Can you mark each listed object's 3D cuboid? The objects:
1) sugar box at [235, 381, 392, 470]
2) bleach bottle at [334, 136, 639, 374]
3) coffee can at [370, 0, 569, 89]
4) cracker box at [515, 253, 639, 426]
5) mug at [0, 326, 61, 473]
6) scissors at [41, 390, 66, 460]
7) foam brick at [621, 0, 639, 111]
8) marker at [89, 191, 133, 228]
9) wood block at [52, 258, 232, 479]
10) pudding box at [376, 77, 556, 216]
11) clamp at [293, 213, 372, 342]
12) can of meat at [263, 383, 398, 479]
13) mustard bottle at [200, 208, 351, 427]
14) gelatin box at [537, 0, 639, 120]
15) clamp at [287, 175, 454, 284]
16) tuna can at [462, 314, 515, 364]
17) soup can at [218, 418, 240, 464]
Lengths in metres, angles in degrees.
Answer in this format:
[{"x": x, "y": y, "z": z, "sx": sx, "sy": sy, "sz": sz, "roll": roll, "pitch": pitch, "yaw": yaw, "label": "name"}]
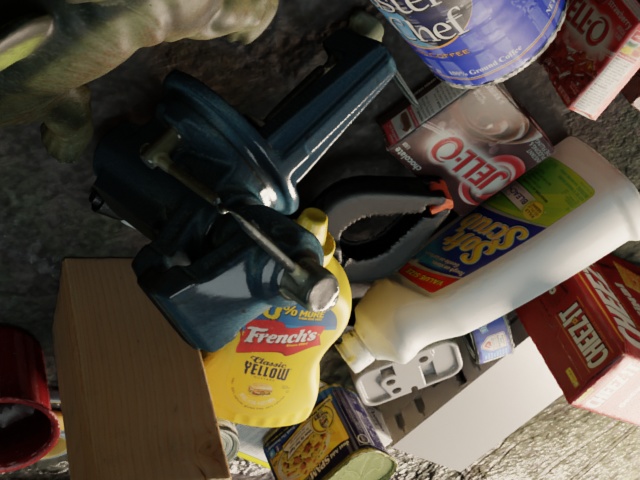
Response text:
[{"x": -0.022, "y": 0.172, "z": 0.994, "sx": 0.093, "sy": 0.048, "sz": 0.176, "roll": -41, "pitch": 137, "yaw": 16, "label": "sugar box"}, {"x": 0.124, "y": 0.025, "z": 0.832, "sx": 0.251, "sy": 0.103, "sz": 0.068, "roll": -35, "pitch": 129, "yaw": 0, "label": "bleach bottle"}, {"x": 0.073, "y": -0.171, "z": 0.639, "sx": 0.103, "sy": 0.103, "sz": 0.140, "roll": -36, "pitch": 136, "yaw": 16, "label": "coffee can"}, {"x": 0.266, "y": 0.082, "z": 0.925, "sx": 0.213, "sy": 0.164, "sz": 0.072, "roll": 22, "pitch": 120, "yaw": -37, "label": "cracker box"}, {"x": -0.263, "y": 0.125, "z": 0.826, "sx": 0.117, "sy": 0.081, "sz": 0.093, "roll": -23, "pitch": 137, "yaw": 2, "label": "mug"}, {"x": -0.190, "y": 0.175, "z": 0.954, "sx": 0.201, "sy": 0.016, "sz": 0.096, "roll": 22, "pitch": 125, "yaw": -36, "label": "scissors"}, {"x": 0.237, "y": -0.128, "z": 0.764, "sx": 0.051, "sy": 0.078, "sz": 0.053, "roll": 23, "pitch": 122, "yaw": -38, "label": "foam brick"}, {"x": -0.119, "y": -0.009, "z": 0.790, "sx": 0.121, "sy": 0.020, "sz": 0.020, "roll": 27, "pitch": 120, "yaw": -39, "label": "marker"}, {"x": -0.136, "y": 0.115, "z": 0.773, "sx": 0.090, "sy": 0.206, "sz": 0.090, "roll": 0, "pitch": 133, "yaw": -22, "label": "wood block"}, {"x": 0.109, "y": -0.077, "z": 0.795, "sx": 0.090, "sy": 0.039, "sz": 0.113, "roll": -36, "pitch": 135, "yaw": 18, "label": "pudding box"}, {"x": 0.004, "y": 0.036, "z": 0.871, "sx": 0.171, "sy": 0.039, "sz": 0.120, "roll": 9, "pitch": 131, "yaw": -29, "label": "clamp"}, {"x": 0.005, "y": 0.187, "z": 0.924, "sx": 0.102, "sy": 0.084, "sz": 0.057, "roll": -44, "pitch": 134, "yaw": 13, "label": "can of meat"}, {"x": -0.029, "y": 0.054, "z": 0.771, "sx": 0.096, "sy": 0.058, "sz": 0.192, "roll": 13, "pitch": 128, "yaw": -10, "label": "mustard bottle"}, {"x": 0.183, "y": -0.138, "z": 0.725, "sx": 0.030, "sy": 0.089, "sz": 0.073, "roll": 17, "pitch": 125, "yaw": -29, "label": "gelatin box"}, {"x": -0.005, "y": 0.001, "z": 0.793, "sx": 0.210, "sy": 0.036, "sz": 0.164, "roll": -29, "pitch": 129, "yaw": 13, "label": "clamp"}, {"x": 0.135, "y": 0.062, "z": 0.911, "sx": 0.034, "sy": 0.086, "sz": 0.086, "roll": -19, "pitch": 137, "yaw": 0, "label": "tuna can"}, {"x": -0.108, "y": 0.134, "z": 0.880, "sx": 0.068, "sy": 0.102, "sz": 0.068, "roll": -11, "pitch": 137, "yaw": -11, "label": "soup can"}]
